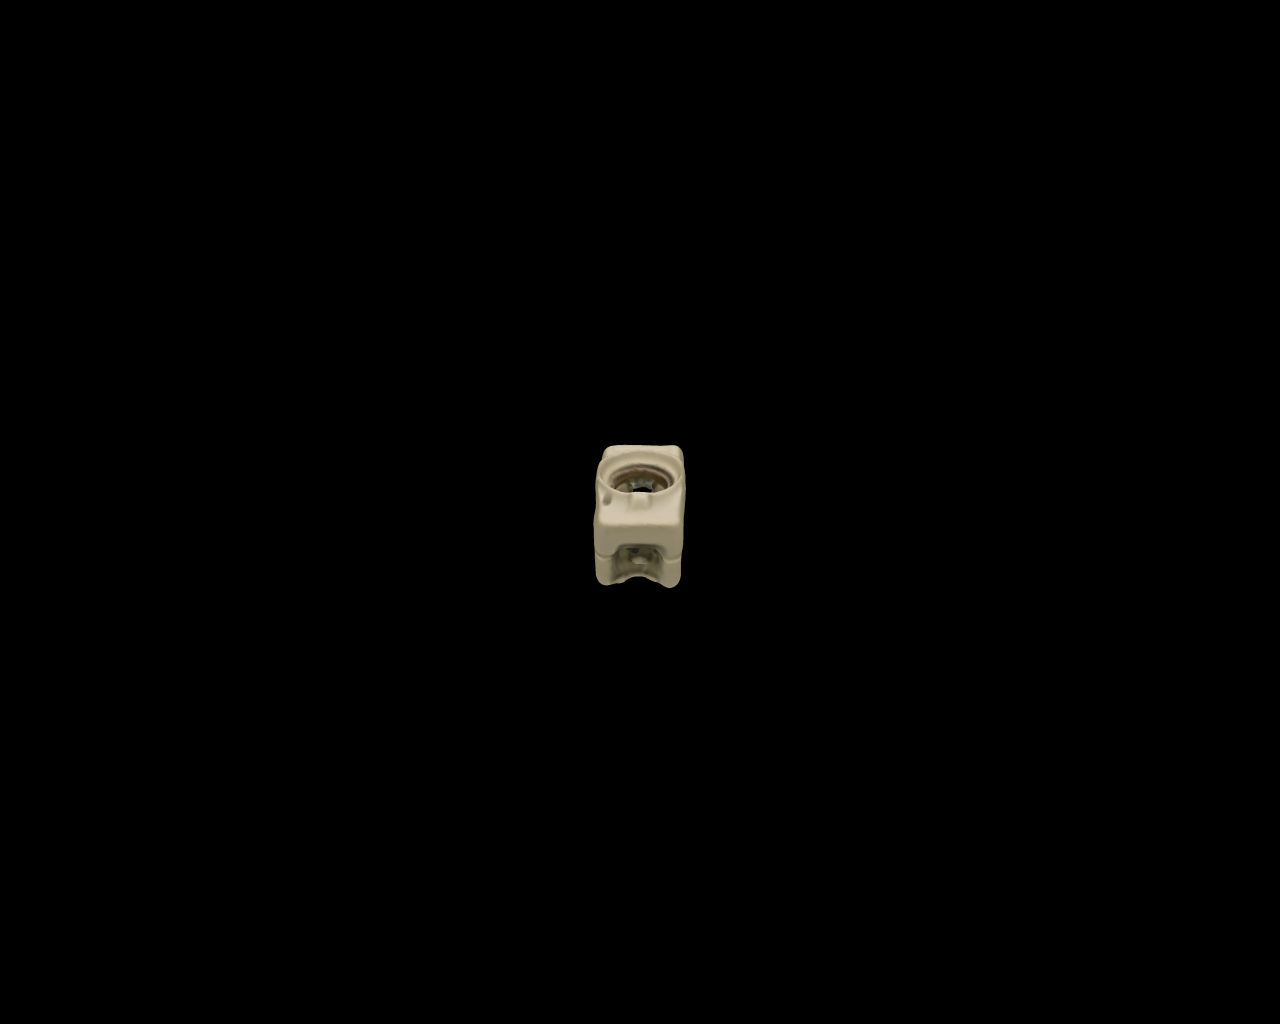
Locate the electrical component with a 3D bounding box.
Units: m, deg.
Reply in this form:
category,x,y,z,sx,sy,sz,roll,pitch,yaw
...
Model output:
category,x,y,z,sx,sy,sz,roll,pitch,yaw
electrical component,0.001,-0.003,0.650,0.050,0.055,0.090,1,35,2
